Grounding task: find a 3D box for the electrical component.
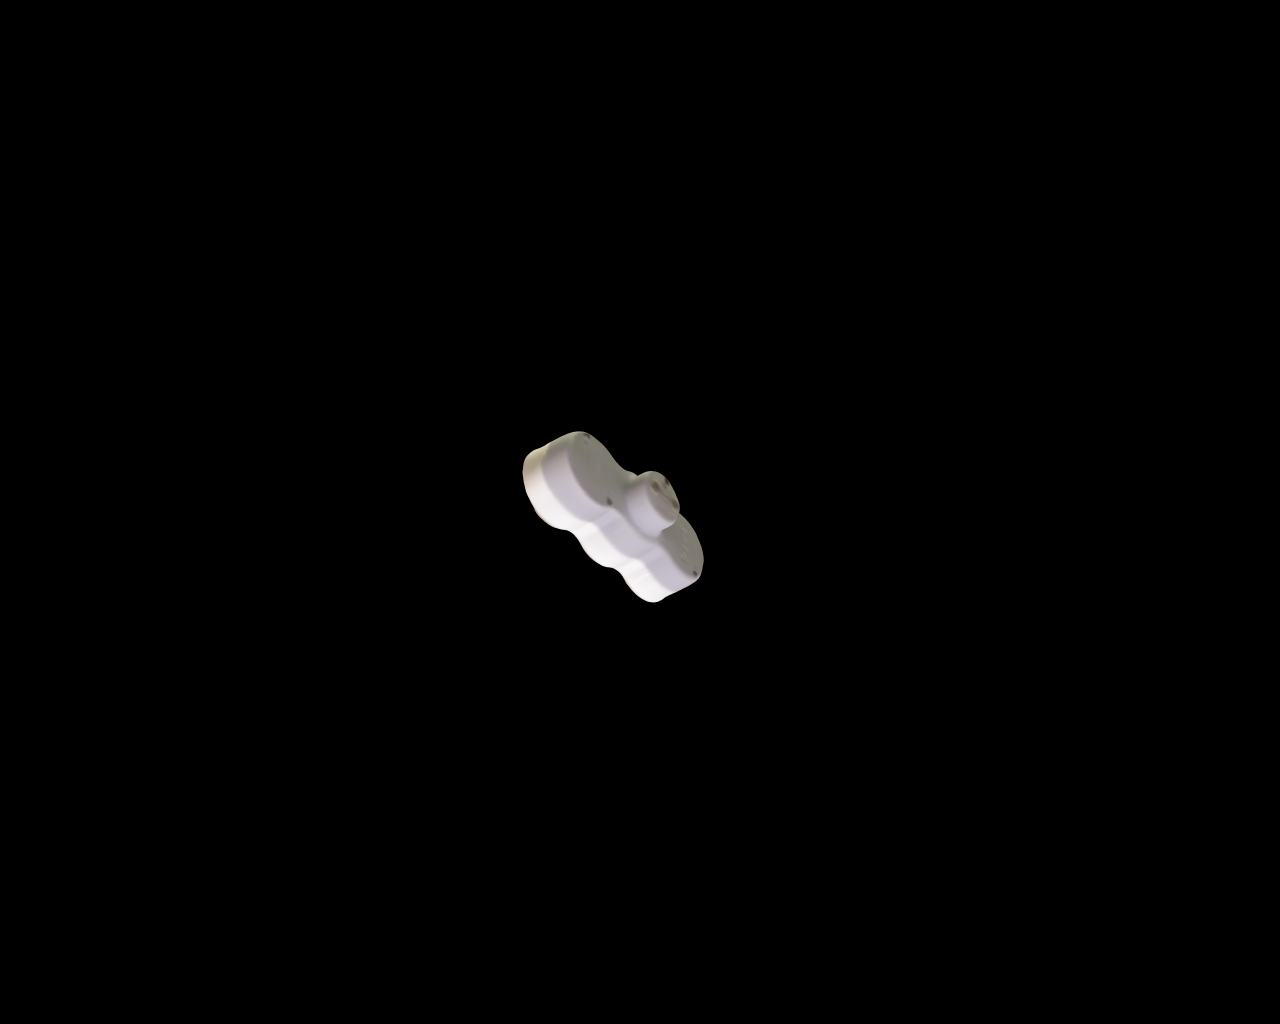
[{"bbox_3d":[0.001,-0.003,0.650,0.073,0.052,0.138,-27,-49,26],"label":"electrical component"}]
